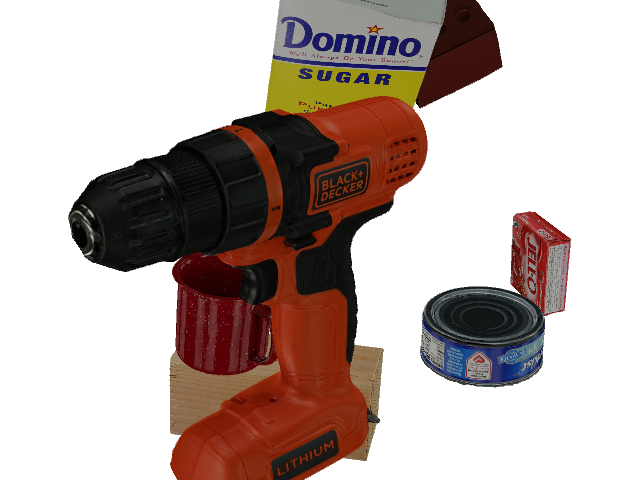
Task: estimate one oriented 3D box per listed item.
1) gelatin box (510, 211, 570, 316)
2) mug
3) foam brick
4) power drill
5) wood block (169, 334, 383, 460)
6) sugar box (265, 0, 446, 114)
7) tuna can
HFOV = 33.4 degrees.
[{"bbox_3d":[0.231,0.023,1.132,0.030,0.089,0.073,-11,29,-16],"label":"gelatin box"},{"bbox_3d":[-0.075,0.068,0.923,0.117,0.081,0.093,25,31,34],"label":"mug"},{"bbox_3d":[0.097,-0.153,0.847,0.078,0.053,0.051,-27,-35,0],"label":"foam brick"},{"bbox_3d":[-0.030,0.033,0.495,0.184,0.188,0.057,-19,37,-37],"label":"power drill"},{"bbox_3d":[-0.045,0.157,1.109,0.206,0.091,0.090,7,21,9],"label":"wood block"},{"bbox_3d":[0.015,-0.103,0.662,0.093,0.048,0.176,12,-26,0],"label":"sugar box"},{"bbox_3d":[0.113,0.065,0.742,0.086,0.034,0.086,-1,25,0],"label":"tuna can"}]
